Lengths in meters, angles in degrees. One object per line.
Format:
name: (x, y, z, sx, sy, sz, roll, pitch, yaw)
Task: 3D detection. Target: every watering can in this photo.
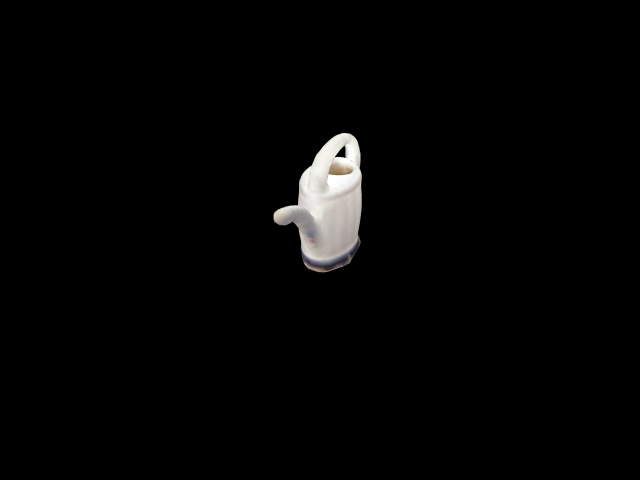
watering can: (0.003, -0.043, 0.850, 0.104, 0.219, 0.355, 11, 33, 18)
